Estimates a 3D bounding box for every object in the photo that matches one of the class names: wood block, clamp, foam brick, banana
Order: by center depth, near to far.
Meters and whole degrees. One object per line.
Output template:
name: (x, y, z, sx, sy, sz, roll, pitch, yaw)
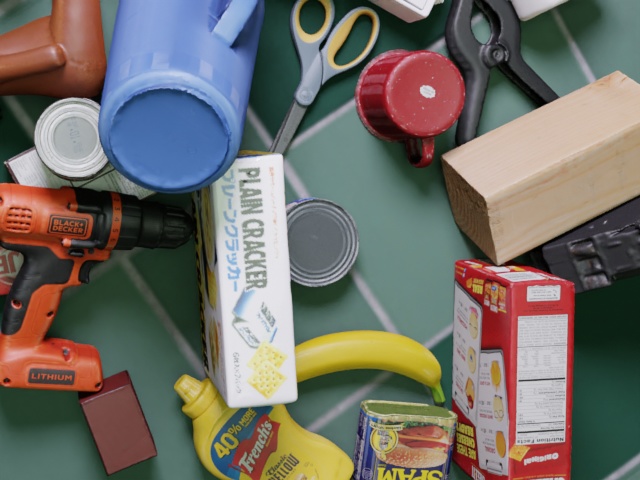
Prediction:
foam brick: (-0.192, 0.172, 1.008, 0.051, 0.053, 0.078, -20, 100, -10)
wood block: (0.234, -0.072, 1.047, 0.206, 0.091, 0.090, -26, 128, -9)
clamp: (0.180, -0.180, 1.064, 0.120, 0.039, 0.171, -14, 101, -21)
banana: (0.041, 0.123, 1.064, 0.197, 0.037, 0.069, 8, 94, -14)

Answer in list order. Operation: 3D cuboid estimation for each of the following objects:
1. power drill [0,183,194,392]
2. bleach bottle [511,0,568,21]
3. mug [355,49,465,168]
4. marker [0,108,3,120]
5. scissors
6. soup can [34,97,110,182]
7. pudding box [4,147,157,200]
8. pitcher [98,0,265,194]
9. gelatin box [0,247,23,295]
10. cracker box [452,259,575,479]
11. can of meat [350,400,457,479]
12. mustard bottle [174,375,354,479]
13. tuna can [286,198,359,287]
power drill: (-0.217, 0.043, 0.962, 0.184, 0.057, 0.188, 7, 108, -24)
bleach bottle: (0.186, -0.346, 1.032, 0.102, 0.068, 0.251, -30, 97, -31)
mug: (0.090, -0.127, 1.025, 0.093, 0.081, 0.117, -8, 98, -12)
marker: (-0.328, -0.073, 0.968, 0.020, 0.020, 0.121, 37, 87, -14)
scissors: (-0.024, -0.158, 1.030, 0.096, 0.016, 0.201, 43, 85, -12)
soup can: (-0.208, -0.084, 0.912, 0.068, 0.102, 0.068, 0, 92, -12)
pudding box: (-0.220, -0.058, 0.985, 0.113, 0.039, 0.090, -28, 100, -11)
pitcher: (-0.108, -0.153, 0.880, 0.145, 0.243, 0.149, -3, 127, 1)
gelatin box: (-0.308, 0.015, 0.976, 0.089, 0.030, 0.073, -6, 98, -12)
cracker box: (0.184, 0.133, 1.033, 0.072, 0.164, 0.214, -2, 96, -11)
can of meat: (0.084, 0.210, 1.071, 0.102, 0.057, 0.084, 6, 96, -13)
mustard bottle: (-0.065, 0.196, 1.037, 0.191, 0.058, 0.096, 42, 87, -13)
tuna can: (-0.007, 0.001, 1.042, 0.086, 0.034, 0.086, -1, 96, -13)
